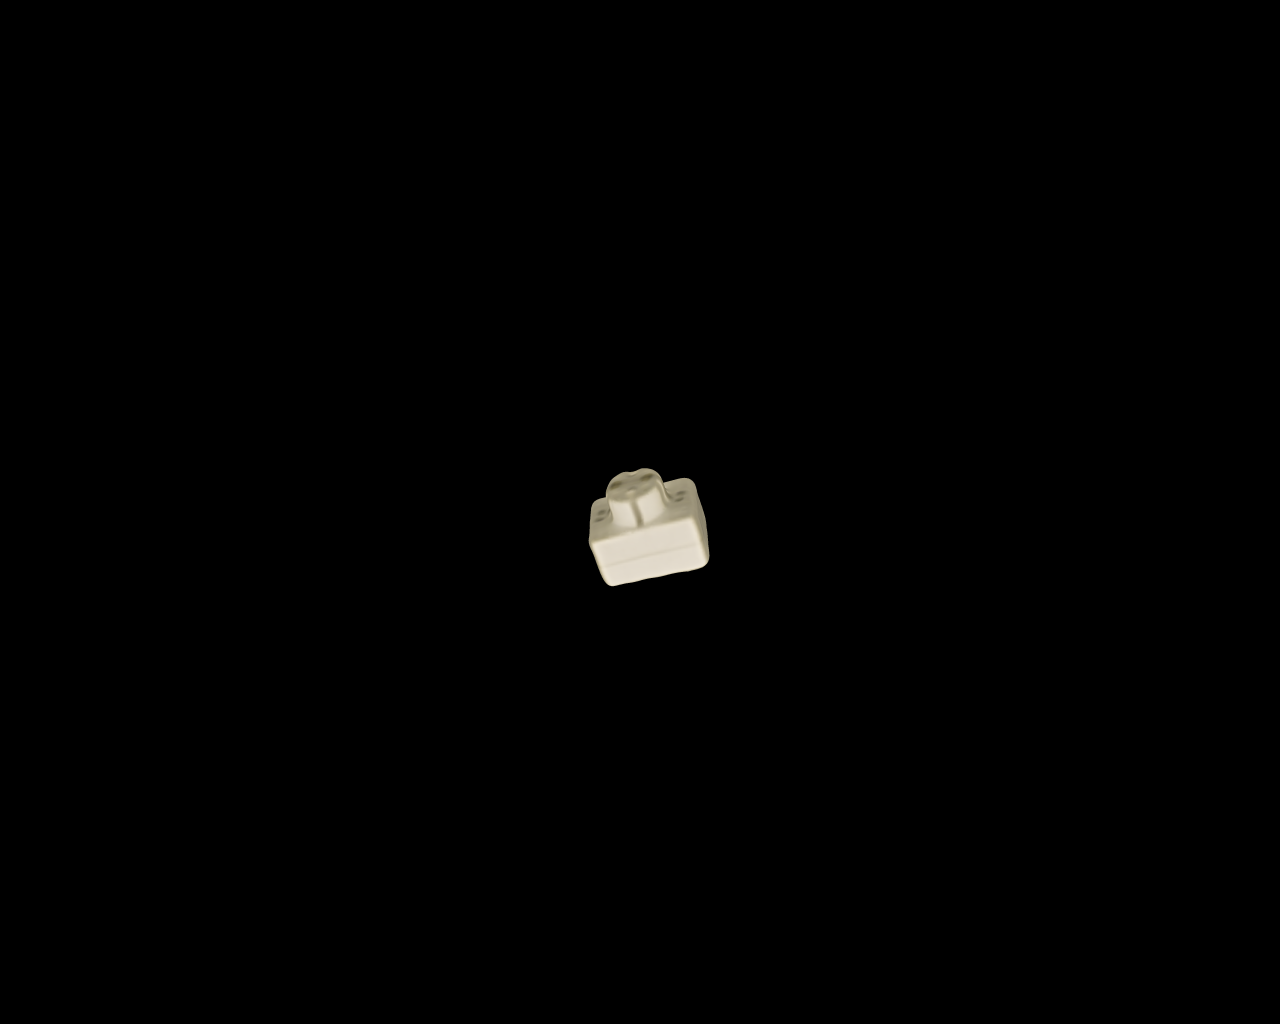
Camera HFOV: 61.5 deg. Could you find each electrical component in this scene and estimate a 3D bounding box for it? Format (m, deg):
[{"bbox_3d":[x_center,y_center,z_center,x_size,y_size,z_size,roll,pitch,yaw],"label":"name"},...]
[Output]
[{"bbox_3d":[0.001,-0.003,0.650,0.066,0.076,0.047,-14,32,9],"label":"electrical component"}]
